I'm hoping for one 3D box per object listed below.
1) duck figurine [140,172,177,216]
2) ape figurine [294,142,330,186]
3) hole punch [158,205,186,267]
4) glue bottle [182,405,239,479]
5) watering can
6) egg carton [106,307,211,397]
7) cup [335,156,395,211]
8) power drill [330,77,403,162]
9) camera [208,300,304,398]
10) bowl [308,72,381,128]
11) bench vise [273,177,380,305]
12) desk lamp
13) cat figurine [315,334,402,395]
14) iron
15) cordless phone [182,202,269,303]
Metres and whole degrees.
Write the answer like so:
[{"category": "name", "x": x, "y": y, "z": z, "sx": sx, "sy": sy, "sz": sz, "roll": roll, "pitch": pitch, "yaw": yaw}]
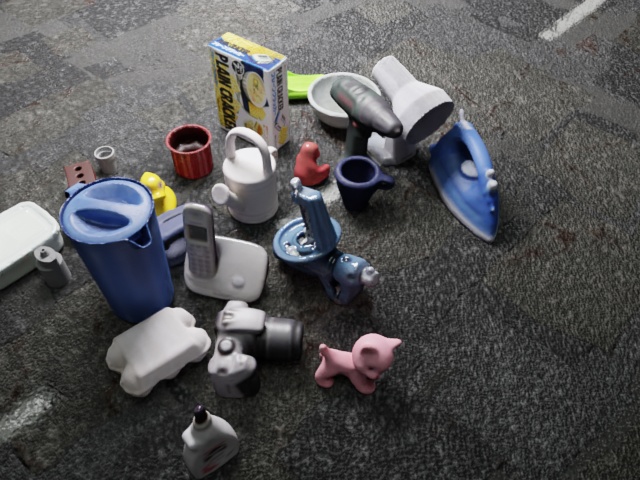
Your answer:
[{"category": "duck figurine", "x": -0.327, "y": -0.096, "z": 1.121, "sx": 0.078, "sy": 0.086, "sz": 0.104, "roll": -25, "pitch": 55, "yaw": -21}, {"category": "ape figurine", "x": -0.020, "y": -0.162, "z": 1.181, "sx": 0.076, "sy": 0.092, "sz": 0.077, "roll": -27, "pitch": 56, "yaw": -22}, {"category": "hole punch", "x": -0.267, "y": -0.021, "z": 1.057, "sx": 0.109, "sy": 0.091, "sz": 0.100, "roll": -31, "pitch": 58, "yaw": -24}, {"category": "glue bottle", "x": -0.152, "y": 0.264, "z": 0.771, "sx": 0.078, "sy": 0.173, "sz": 0.037, "roll": -34, "pitch": 58, "yaw": -26}, {"category": "watering can", "x": -0.134, "y": -0.123, "z": 1.079, "sx": 0.101, "sy": 0.194, "sz": 0.173, "roll": 8, "pitch": 50, "yaw": 5}, {"category": "egg carton", "x": -0.256, "y": 0.175, "z": 0.908, "sx": 0.150, "sy": 0.069, "sz": 0.107, "roll": -32, "pitch": 58, "yaw": -25}, {"category": "cup", "x": 0.086, "y": -0.102, "z": 1.132, "sx": 0.117, "sy": 0.095, "sz": 0.092, "roll": 12, "pitch": 51, "yaw": 9}, {"category": "power drill", "x": 0.090, "y": -0.213, "z": 1.151, "sx": 0.076, "sy": 0.208, "sz": 0.229, "roll": -21, "pitch": 54, "yaw": -18}, {"category": "camera", "x": -0.097, "y": 0.165, "z": 0.902, "sx": 0.136, "sy": 0.101, "sz": 0.143, "roll": 4, "pitch": 50, "yaw": 2}, {"category": "bowl", "x": 0.054, "y": -0.308, "z": 1.315, "sx": 0.167, "sy": 0.075, "sz": 0.167, "roll": 1, "pitch": 50, "yaw": -1}, {"category": "bench vise", "x": 0.013, "y": -0.005, "z": 0.968, "sx": 0.207, "sy": 0.220, "sz": 0.121, "roll": 15, "pitch": 51, "yaw": 11}, {"category": "desk lamp", "x": 0.165, "y": -0.258, "z": 1.187, "sx": 0.118, "sy": 0.214, "sz": 0.202, "roll": -28, "pitch": 56, "yaw": -22}, {"category": "cat figurine", "x": 0.058, "y": 0.181, "z": 0.882, "sx": 0.127, "sy": 0.118, "sz": 0.067, "roll": 6, "pitch": 50, "yaw": 4}, {"category": "iron", "x": 0.307, "y": -0.134, "z": 1.135, "sx": 0.119, "sy": 0.141, "sz": 0.258, "roll": -9, "pitch": 51, "yaw": -9}, {"category": "cordless phone", "x": -0.162, "y": 0.018, "z": 0.967, "sx": 0.147, "sy": 0.185, "sz": 0.094, "roll": 8, "pitch": 51, "yaw": 5}]
